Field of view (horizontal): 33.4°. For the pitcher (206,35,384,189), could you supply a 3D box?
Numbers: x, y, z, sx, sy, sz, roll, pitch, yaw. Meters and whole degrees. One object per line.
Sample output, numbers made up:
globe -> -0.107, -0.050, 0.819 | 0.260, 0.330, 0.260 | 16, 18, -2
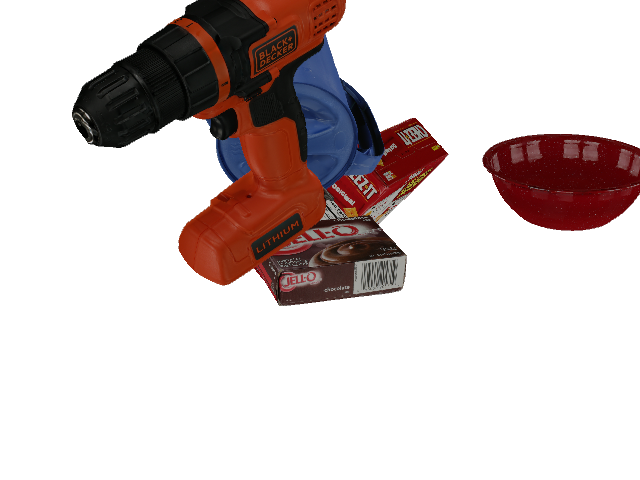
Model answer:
pitcher -> -0.032, -0.157, 1.079 | 0.145, 0.149, 0.243 | -19, 39, 9

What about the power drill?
power drill -> -0.058, -0.060, 0.652 | 0.184, 0.188, 0.057 | -34, 56, -26

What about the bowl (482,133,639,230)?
bowl -> 0.235, -0.052, 1.019 | 0.162, 0.055, 0.162 | -2, 24, 1

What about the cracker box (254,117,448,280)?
cracker box -> 0.031, -0.040, 1.261 | 0.214, 0.072, 0.163 | -47, -9, 34

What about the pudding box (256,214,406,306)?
pudding box -> 0.005, 0.015, 0.906 | 0.113, 0.039, 0.090 | -5, 26, -17
